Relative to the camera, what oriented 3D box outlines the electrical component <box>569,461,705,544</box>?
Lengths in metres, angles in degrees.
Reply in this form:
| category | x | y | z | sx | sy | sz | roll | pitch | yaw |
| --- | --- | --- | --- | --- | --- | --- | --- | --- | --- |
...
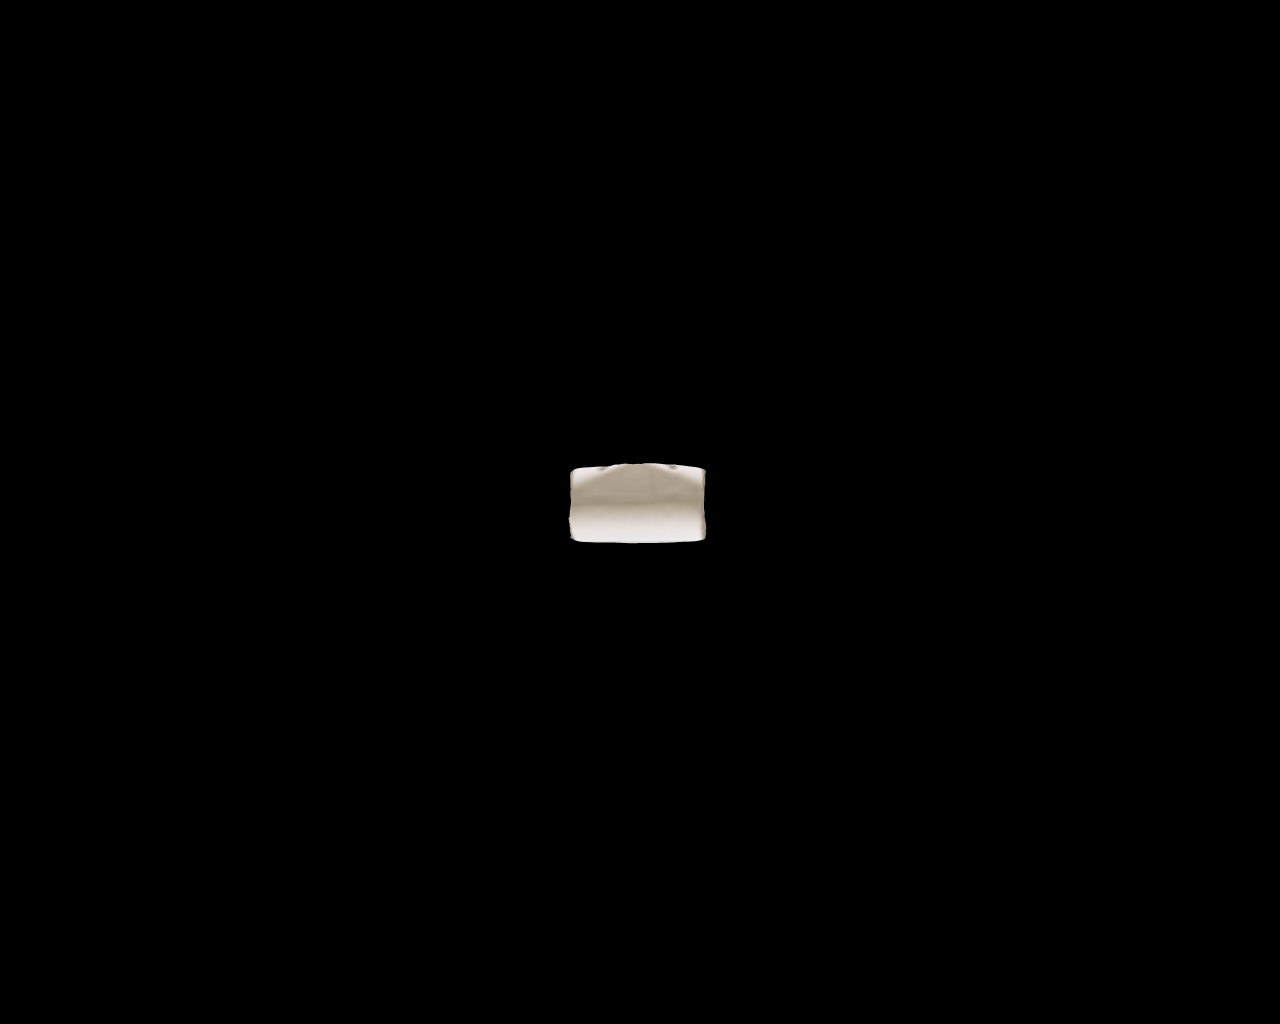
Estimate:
| category | x | y | z | sx | sy | sz | roll | pitch | yaw |
| --- | --- | --- | --- | --- | --- | --- | --- | --- | --- |
| electrical component | 0.001 | -0.003 | 0.650 | 0.077 | 0.044 | 0.079 | -1 | -7 | 5 |
